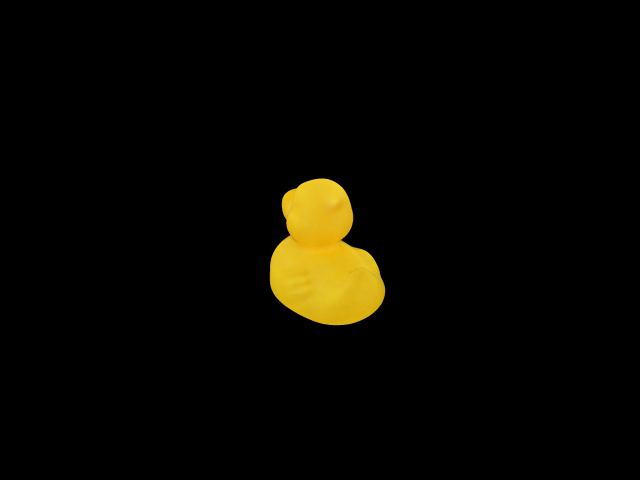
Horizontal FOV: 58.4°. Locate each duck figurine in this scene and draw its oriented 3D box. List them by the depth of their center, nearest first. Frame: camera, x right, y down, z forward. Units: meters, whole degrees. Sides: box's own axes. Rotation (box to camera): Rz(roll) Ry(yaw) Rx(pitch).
[{"bbox_3d":[0.004,0.001,0.400,0.078,0.086,0.104,-18,35,-26],"label":"duck figurine"}]
